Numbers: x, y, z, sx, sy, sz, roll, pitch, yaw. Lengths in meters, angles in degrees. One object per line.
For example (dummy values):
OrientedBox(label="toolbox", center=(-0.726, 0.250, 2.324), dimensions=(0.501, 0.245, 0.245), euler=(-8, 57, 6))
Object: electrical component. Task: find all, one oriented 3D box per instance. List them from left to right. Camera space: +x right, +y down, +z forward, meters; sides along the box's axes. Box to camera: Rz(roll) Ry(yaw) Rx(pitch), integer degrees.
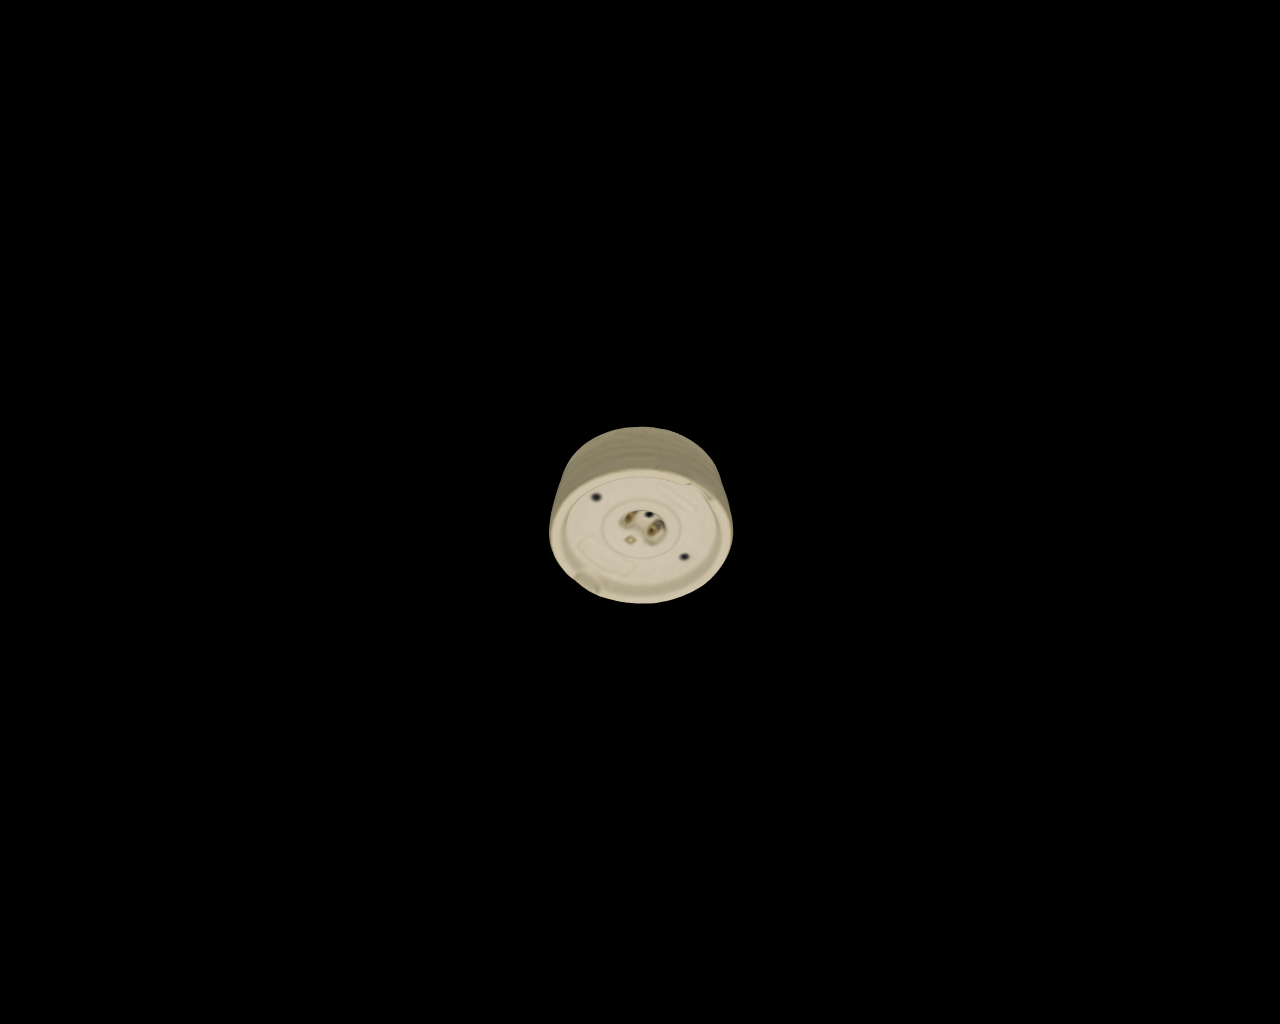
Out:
OrientedBox(label="electrical component", center=(0.001, -0.003, 0.650), dimensions=(0.108, 0.108, 0.060), euler=(0, 40, 0))
